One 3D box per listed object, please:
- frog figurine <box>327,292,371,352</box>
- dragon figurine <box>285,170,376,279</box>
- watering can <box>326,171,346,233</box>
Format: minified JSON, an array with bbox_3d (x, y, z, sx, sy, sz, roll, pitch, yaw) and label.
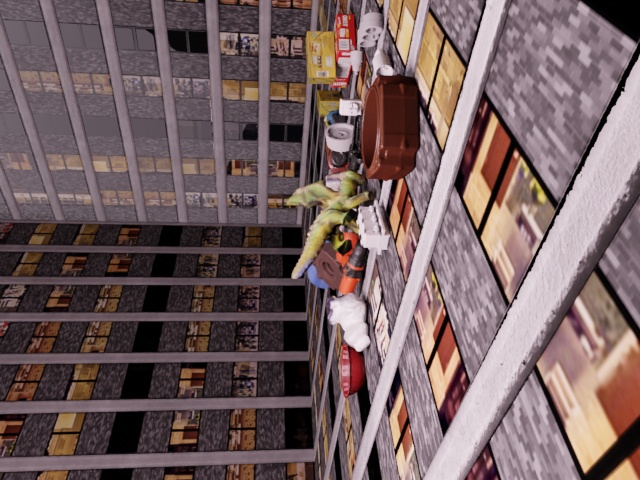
[{"bbox_3d":[0.103,0.235,1.491,0.161,0.123,0.134,37,126,37],"label":"frog figurine"},{"bbox_3d":[0.004,-0.073,1.451,0.245,0.416,0.119,31,147,38],"label":"dragon figurine"},{"bbox_3d":[0.069,-0.120,1.767,0.348,0.104,0.224,-42,-46,-85],"label":"watering can"}]
